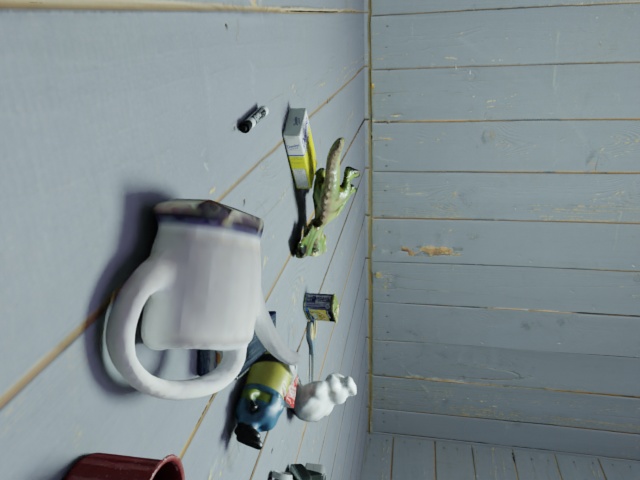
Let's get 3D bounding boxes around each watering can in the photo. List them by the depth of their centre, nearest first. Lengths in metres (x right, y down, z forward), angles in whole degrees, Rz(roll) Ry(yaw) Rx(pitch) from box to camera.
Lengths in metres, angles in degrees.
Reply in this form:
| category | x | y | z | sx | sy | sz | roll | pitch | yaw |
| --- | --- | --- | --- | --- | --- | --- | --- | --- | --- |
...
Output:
| category | x | y | z | sx | sy | sz | roll | pitch | yaw |
| --- | --- | --- | --- | --- | --- | --- | --- | --- | --- |
| watering can | -0.113 | 0.071 | 0.633 | 0.346 | 0.104 | 0.226 | 17 | 75 | -61 |

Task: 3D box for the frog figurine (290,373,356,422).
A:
| category | x | y | z | sx | sy | sz | roll | pitch | yaw |
| --- | --- | --- | --- | --- | --- | --- | --- | --- | --- |
| frog figurine | 0.010 | 0.392 | 1.279 | 0.126 | 0.159 | 0.134 | -75 | 163 | -46 |

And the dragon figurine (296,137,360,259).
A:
| category | x | y | z | sx | sy | sz | roll | pitch | yaw |
| --- | --- | --- | --- | --- | --- | --- | --- | --- | --- |
| dragon figurine | 0.004 | -0.064 | 1.272 | 0.403 | 0.122 | 0.246 | 85 | 24 | -70 |
